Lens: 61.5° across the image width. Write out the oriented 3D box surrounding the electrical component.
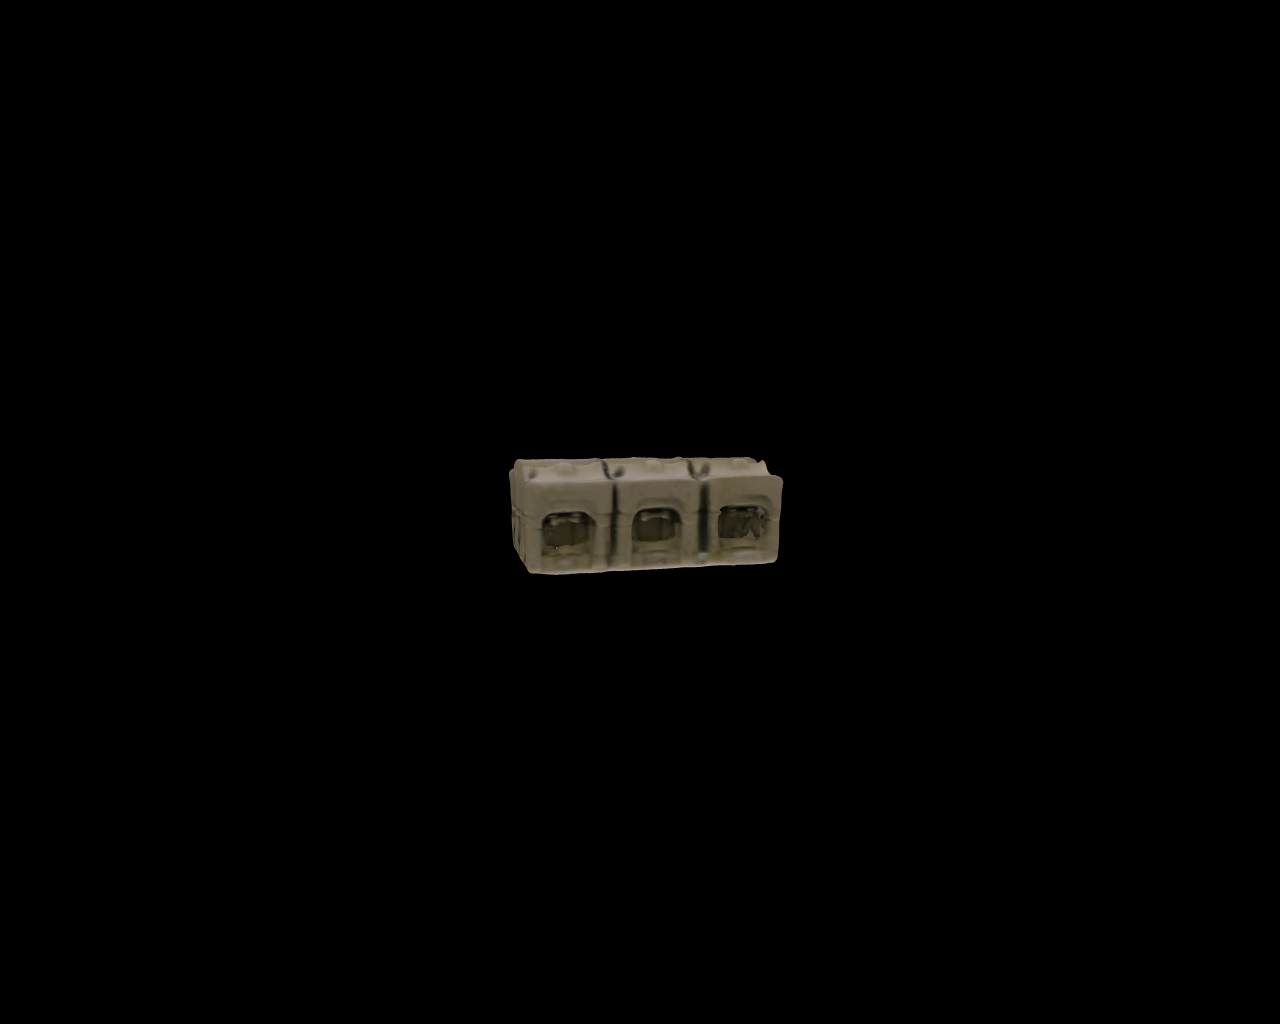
[{"bbox_3d":[0.001,-0.003,0.650,0.150,0.061,0.089,-2,8,-14],"label":"electrical component"}]
